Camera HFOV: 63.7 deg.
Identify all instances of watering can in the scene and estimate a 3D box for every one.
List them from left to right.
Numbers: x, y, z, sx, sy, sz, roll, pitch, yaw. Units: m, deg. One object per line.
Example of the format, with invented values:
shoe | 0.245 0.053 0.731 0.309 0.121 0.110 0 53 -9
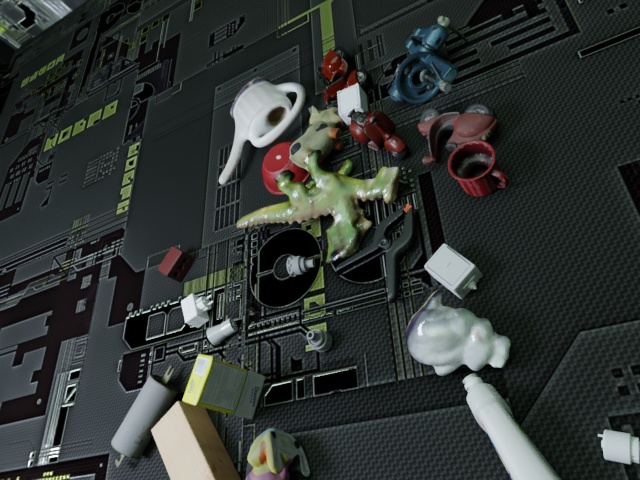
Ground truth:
watering can | -0.190 -0.327 1.453 0.346 0.102 0.228 -43 48 5

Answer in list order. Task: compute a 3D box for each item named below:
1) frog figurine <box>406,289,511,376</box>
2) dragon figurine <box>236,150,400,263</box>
frog figurine | 0.232 0.178 0.879 0.161 0.123 0.135 36 120 33
dragon figurine | 0.004 -0.059 1.179 0.407 0.121 0.247 -35 58 14
